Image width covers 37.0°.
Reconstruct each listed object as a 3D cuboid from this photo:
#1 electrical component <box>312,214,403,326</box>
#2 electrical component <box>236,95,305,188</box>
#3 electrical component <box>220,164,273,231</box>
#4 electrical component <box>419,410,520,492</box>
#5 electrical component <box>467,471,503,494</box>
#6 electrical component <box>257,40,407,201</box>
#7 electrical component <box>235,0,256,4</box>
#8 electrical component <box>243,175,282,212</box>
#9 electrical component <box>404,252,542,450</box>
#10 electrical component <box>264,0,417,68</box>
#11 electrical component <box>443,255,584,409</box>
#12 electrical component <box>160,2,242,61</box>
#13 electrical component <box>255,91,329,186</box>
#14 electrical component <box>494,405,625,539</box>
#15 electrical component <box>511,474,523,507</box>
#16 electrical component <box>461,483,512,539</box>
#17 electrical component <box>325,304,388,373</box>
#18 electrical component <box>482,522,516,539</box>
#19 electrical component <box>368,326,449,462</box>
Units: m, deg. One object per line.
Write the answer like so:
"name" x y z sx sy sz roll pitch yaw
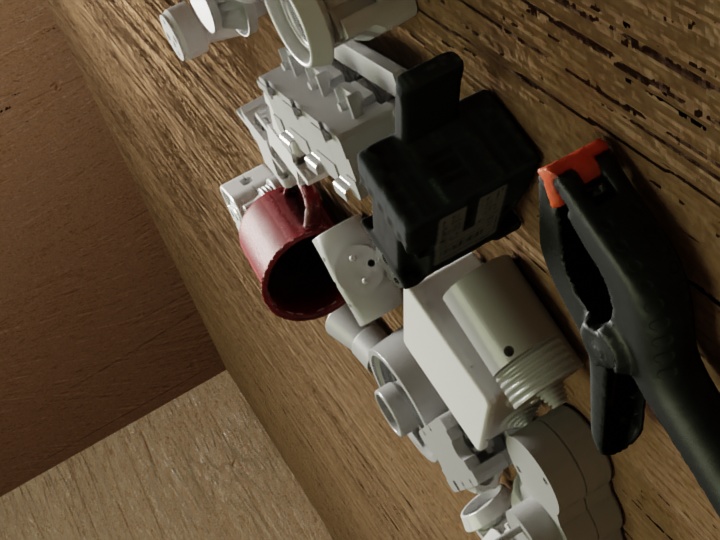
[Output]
"electrical component" 0.000 0.000 0.814 0.077 0.043 0.079 61 -179 1
"electrical component" -0.058 -0.102 0.842 0.081 0.042 0.063 53 167 36
"electrical component" -0.087 -0.050 1.038 0.054 0.059 0.095 45 160 53
"electrical component" 0.081 0.111 0.721 0.050 0.056 0.089 59 168 10
"electrical component" 0.087 0.150 0.844 0.035 0.035 0.061 65 170 -17
"electrical component" -0.007 -0.088 0.608 0.121 0.063 0.078 44 160 53
"electrical component" -0.065 -0.192 0.659 0.043 0.043 0.081 62 168 -7
"electrical component" -0.073 -0.065 0.942 0.035 0.061 0.035 57 167 20
"electrical component" 0.069 0.048 0.643 0.099 0.048 0.099 56 167 24
"electrical component" -0.012 -0.136 0.536 0.058 0.057 0.078 63 168 -9
"electrical component" 0.084 0.037 0.570 0.081 0.043 0.043 58 168 15
"electrical component" -0.129 -0.200 0.875 0.045 0.055 0.045 57 167 20
"electrical component" -0.040 -0.104 0.765 0.081 0.042 0.063 52 162 32
"electrical component" 0.112 0.150 0.641 0.052 0.074 0.138 45 160 53
"electrical component" 0.117 0.142 0.699 0.035 0.035 0.061 53 163 33
"electrical component" 0.111 0.200 0.835 0.055 0.048 0.066 53 168 -1
"electrical component" 0.004 0.061 0.966 0.065 0.044 0.044 46 162 36
"electrical component" 0.122 0.196 0.749 0.078 0.057 0.058 56 167 24
"electrical component" 0.047 0.095 0.817 0.108 0.060 0.108 57 167 20
